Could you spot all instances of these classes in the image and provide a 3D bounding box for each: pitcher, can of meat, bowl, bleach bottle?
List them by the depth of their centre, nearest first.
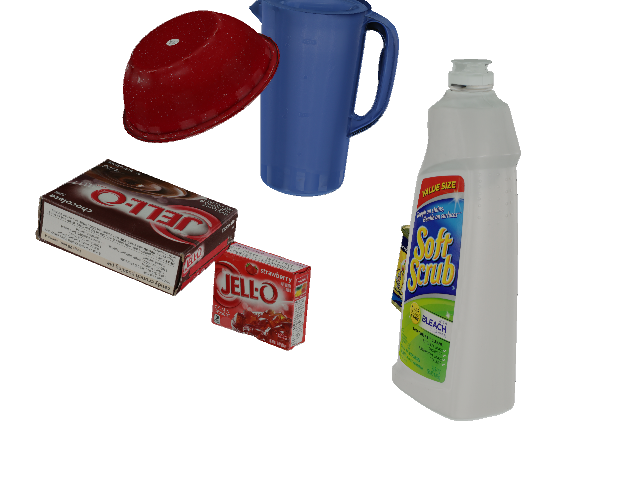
[{"bbox_3d":[0.100,-0.004,0.769,0.068,0.251,0.103,-7,17,-25],"label":"bleach bottle"},{"bbox_3d":[-0.121,-0.162,0.977,0.162,0.162,0.055,0,-44,32],"label":"bowl"},{"bbox_3d":[0.114,0.038,1.095,0.057,0.084,0.102,5,15,-17],"label":"can of meat"},{"bbox_3d":[-0.004,-0.181,1.317,0.144,0.243,0.149,-10,29,-28],"label":"pitcher"}]

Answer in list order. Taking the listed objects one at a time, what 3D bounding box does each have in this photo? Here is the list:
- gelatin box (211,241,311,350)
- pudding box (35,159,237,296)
[{"bbox_3d":[-0.054,0.048,0.941,0.089,0.073,0.030,17,23,30],"label":"gelatin box"},{"bbox_3d":[-0.127,-0.011,0.748,0.113,0.039,0.090,19,26,13],"label":"pudding box"}]
